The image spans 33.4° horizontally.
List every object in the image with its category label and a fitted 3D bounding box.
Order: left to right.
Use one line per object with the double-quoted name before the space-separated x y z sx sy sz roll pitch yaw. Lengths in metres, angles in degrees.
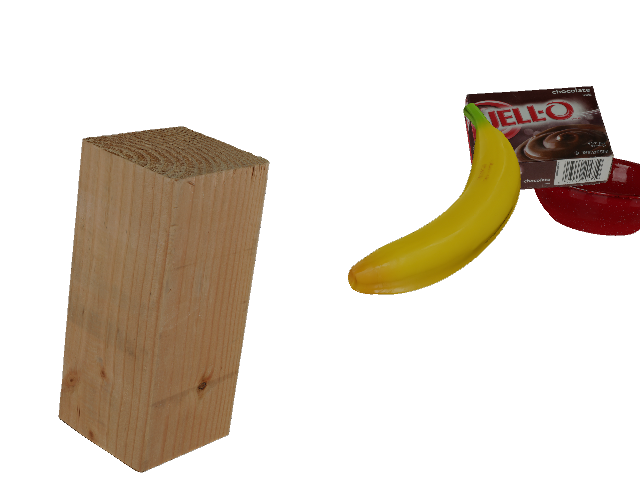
"wood block" -0.108 0.037 0.722 0.090 0.206 0.090 24 24 34
"banana" 0.091 -0.018 0.733 0.070 0.037 0.197 24 50 16
"pudding box" 0.183 -0.087 0.907 0.113 0.090 0.039 -2 -41 1
"bowl" 0.290 -0.046 1.115 0.162 0.055 0.162 6 20 -2
